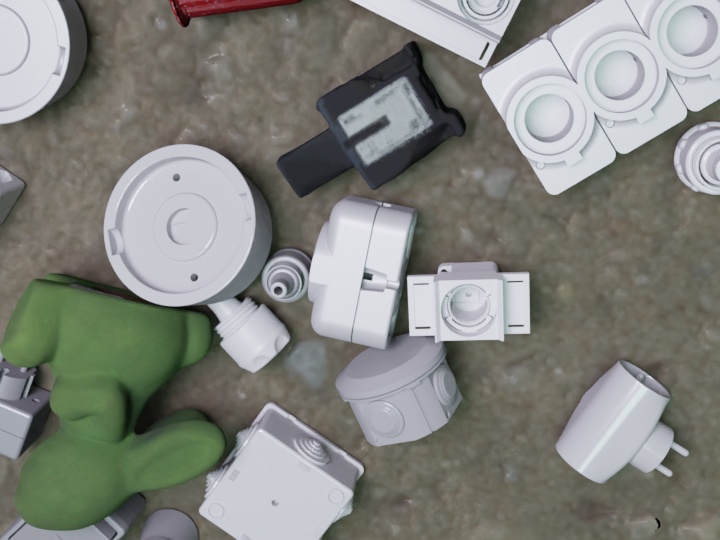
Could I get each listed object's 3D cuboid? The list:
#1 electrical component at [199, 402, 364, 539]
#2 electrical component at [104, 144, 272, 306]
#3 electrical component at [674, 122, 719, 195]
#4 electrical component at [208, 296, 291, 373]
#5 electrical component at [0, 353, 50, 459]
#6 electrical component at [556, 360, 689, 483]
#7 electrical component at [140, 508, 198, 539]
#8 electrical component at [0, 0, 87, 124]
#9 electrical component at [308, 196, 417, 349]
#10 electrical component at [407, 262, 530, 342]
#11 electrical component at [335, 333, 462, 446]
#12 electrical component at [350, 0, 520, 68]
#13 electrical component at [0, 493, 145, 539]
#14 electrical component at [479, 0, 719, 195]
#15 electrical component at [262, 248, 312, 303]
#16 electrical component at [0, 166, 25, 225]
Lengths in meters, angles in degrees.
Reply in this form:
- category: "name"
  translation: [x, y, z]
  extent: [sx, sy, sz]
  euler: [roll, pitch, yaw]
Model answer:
- category: "electrical component"
  translation: [-0.058, 0.161, 0.788]
  extent: [0.100, 0.048, 0.099]
  euler: [35, 105, -3]
- category: "electrical component"
  translation: [-0.112, -0.027, 0.735]
  extent: [0.108, 0.060, 0.108]
  euler: [-2, 83, 15]
- category: "electrical component"
  translation: [0.232, -0.069, 0.696]
  extent: [0.048, 0.062, 0.048]
  euler: [1, 104, 5]
- category: "electrical component"
  translation: [-0.083, 0.039, 0.763]
  extent: [0.043, 0.043, 0.062]
  euler: [-41, 96, 13]
- category: "electrical component"
  translation: [-0.262, 0.086, 0.790]
  extent: [0.066, 0.047, 0.076]
  euler: [23, 105, -1]
- category: "electrical component"
  translation: [0.192, 0.116, 0.755]
  extent: [0.079, 0.044, 0.077]
  euler: [33, 105, -3]
- category: "electrical component"
  translation: [-0.149, 0.212, 0.801]
  extent: [0.044, 0.065, 0.044]
  euler: [1, 104, 5]
- category: "electrical component"
  translation: [-0.236, -0.154, 0.720]
  extent: [0.108, 0.060, 0.108]
  euler: [1, 104, 5]
- category: "electrical component"
  translation: [0.000, 0.000, 0.737]
  extent: [0.059, 0.053, 0.095]
  euler: [12, 102, 6]
- category: "electrical component"
  translation: [0.074, 0.020, 0.732]
  extent: [0.081, 0.063, 0.042]
  euler: [-1, 105, 6]
- category: "electrical component"
  translation: [0.028, 0.081, 0.745]
  extent: [0.080, 0.080, 0.051]
  euler: [-22, 106, 10]
- category: "electrical component"
  translation: [0.043, -0.192, 0.683]
  extent: [0.121, 0.063, 0.078]
  euler: [26, 105, -1]
- category: "electrical component"
  translation: [-0.220, 0.193, 0.805]
  extent: [0.096, 0.061, 0.061]
  euler: [-43, 97, 13]
- category: "electrical component"
  translation: [0.163, -0.126, 0.688]
  extent: [0.150, 0.061, 0.089]
  euler: [-31, 99, 12]
- category: "electrical component"
  translation: [-0.051, 0.006, 0.742]
  extent: [0.035, 0.061, 0.035]
  euler: [1, 104, 5]
- category: "electrical component"
  translation: [-0.297, -0.051, 0.759]
  extent: [0.083, 0.047, 0.075]
  euler: [35, 105, -4]
